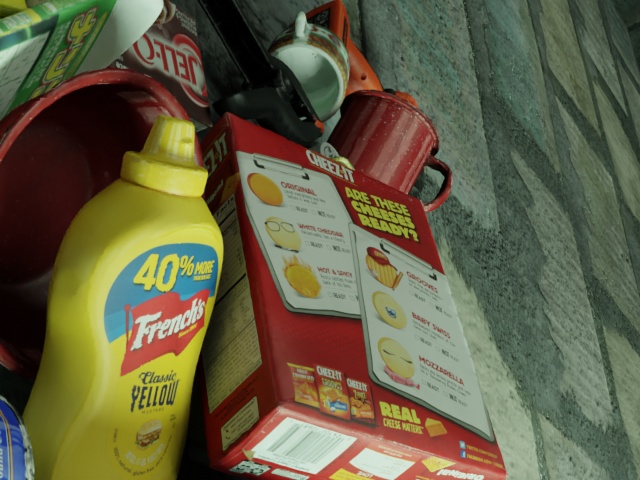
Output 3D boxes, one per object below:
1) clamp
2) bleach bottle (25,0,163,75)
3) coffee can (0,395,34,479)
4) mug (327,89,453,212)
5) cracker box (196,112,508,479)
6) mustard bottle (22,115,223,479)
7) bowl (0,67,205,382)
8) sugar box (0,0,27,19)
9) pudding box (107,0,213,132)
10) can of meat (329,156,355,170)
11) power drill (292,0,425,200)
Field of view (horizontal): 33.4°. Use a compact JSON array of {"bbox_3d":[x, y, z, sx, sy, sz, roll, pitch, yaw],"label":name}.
[{"bbox_3d":[-0.042,-0.109,0.814,0.171,0.039,0.120,44,37,-49],"label":"clamp"},{"bbox_3d":[-0.171,-0.225,0.654,0.067,0.103,0.251,11,53,-52],"label":"bleach bottle"},{"bbox_3d":[-0.184,0.078,0.359,0.140,0.103,0.103,37,39,-47],"label":"coffee can"},{"bbox_3d":[0.053,-0.060,0.893,0.081,0.117,0.093,-61,173,-26],"label":"mug"},{"bbox_3d":[0.005,0.045,0.622,0.164,0.072,0.214,22,38,-34],"label":"cracker box"},{"bbox_3d":[-0.090,0.035,0.518,0.096,0.058,0.192,3,102,-56],"label":"mustard bottle"},{"bbox_3d":[-0.131,-0.012,0.543,0.161,0.055,0.162,-33,131,-47],"label":"bowl"},{"bbox_3d":[-0.224,-0.199,0.571,0.093,0.048,0.176,2,65,-59],"label":"sugar box"},{"bbox_3d":[-0.122,-0.126,0.717,0.113,0.039,0.090,22,51,-57],"label":"pudding box"},{"bbox_3d":[-0.005,0.001,0.790,0.057,0.084,0.102,-17,85,-65],"label":"can of meat"},{"bbox_3d":[0.040,-0.118,1.009,0.187,0.057,0.184,51,27,-37],"label":"power drill"}]
